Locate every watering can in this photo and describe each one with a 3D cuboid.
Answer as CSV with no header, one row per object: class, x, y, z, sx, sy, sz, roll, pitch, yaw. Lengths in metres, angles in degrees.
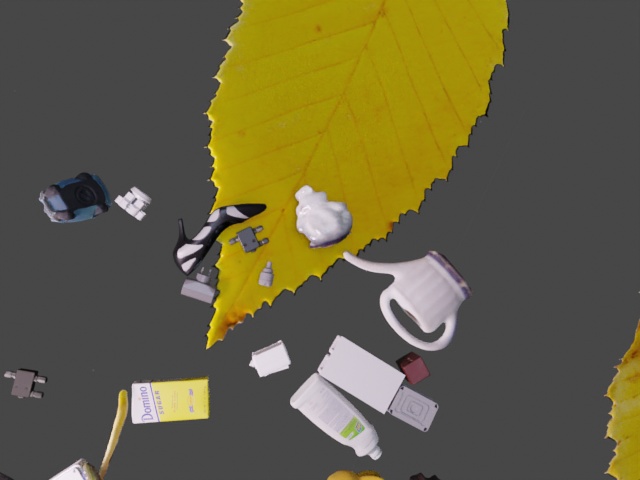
watering can,0.236,0.110,1.306,0.226,0.103,0.348,-39,90,-11

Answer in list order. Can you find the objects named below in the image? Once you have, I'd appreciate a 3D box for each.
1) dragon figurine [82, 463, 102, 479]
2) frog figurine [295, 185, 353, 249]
dragon figurine,-0.362,0.657,1.174,0.245,0.121,0.410,-18,90,-31
frog figurine,0.004,-0.065,1.290,0.137,0.124,0.158,-20,100,10
